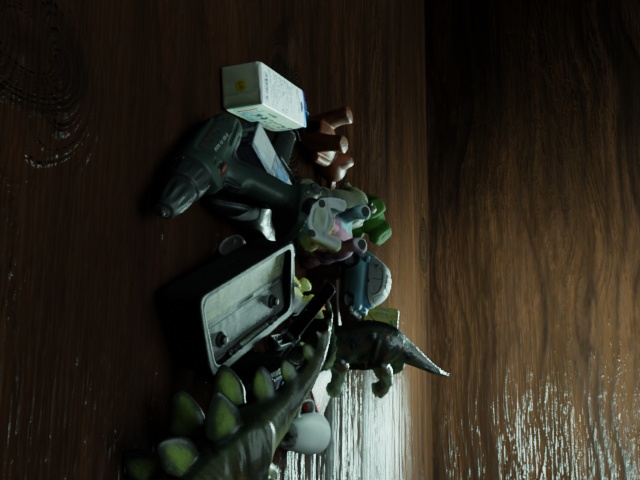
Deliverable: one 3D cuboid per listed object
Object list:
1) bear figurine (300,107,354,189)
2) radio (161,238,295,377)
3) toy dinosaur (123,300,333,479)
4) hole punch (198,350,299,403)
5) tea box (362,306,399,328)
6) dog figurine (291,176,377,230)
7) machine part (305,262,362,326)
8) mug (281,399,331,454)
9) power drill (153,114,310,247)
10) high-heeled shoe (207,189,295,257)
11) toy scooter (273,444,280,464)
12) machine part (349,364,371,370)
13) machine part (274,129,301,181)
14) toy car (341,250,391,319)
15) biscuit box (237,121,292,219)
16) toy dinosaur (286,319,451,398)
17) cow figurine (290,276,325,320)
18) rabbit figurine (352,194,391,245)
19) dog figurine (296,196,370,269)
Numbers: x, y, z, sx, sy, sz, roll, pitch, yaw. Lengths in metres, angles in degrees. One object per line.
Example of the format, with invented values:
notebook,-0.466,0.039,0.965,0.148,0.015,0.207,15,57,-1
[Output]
bear figurine,0.035,-0.204,1.262,0.195,0.132,0.120,51,44,-50
radio,-0.124,0.093,0.797,0.229,0.073,0.131,-32,126,-54
toy dinosaur,-0.112,0.272,0.683,0.471,0.105,0.198,-42,114,-33
hole punch,-0.109,0.227,0.819,0.116,0.142,0.092,-21,107,-55
tea box,0.139,0.228,1.442,0.169,0.098,0.068,125,-25,-66
dog figurine,0.025,-0.083,1.166,0.190,0.172,0.121,31,48,-75
machine part,0.034,0.150,1.280,0.201,0.087,0.201,-6,96,-70
mug,-0.036,0.375,1.073,0.107,0.081,0.109,26,69,-58
power drill,-0.121,-0.071,0.785,0.207,0.086,0.232,26,43,-19
high-heeled shoe,-0.123,-0.004,0.927,0.248,0.086,0.145,10,110,-53
toy scooter,-0.108,0.329,0.850,0.184,0.075,0.135,4,104,-71
machine part,0.099,0.276,1.330,0.179,0.180,0.056,-2,87,-70
machine part,-0.074,-0.170,1.085,0.084,0.039,0.139,47,46,-50
toy car,0.109,0.094,1.218,0.109,0.103,0.161,50,40,-58
biscuit box,-0.103,-0.118,0.960,0.202,0.063,0.059,63,31,-50
toy dinosaur,0.093,0.227,1.128,0.131,0.405,0.192,-109,-161,-52
cow figurine,-0.054,0.118,1.005,0.167,0.098,0.068,50,6,-45
rabbit figurine,0.062,-0.047,1.312,0.159,0.170,0.121,48,-18,47
dog figurine,-0.002,-0.003,1.117,0.191,0.219,0.108,11,70,-27
